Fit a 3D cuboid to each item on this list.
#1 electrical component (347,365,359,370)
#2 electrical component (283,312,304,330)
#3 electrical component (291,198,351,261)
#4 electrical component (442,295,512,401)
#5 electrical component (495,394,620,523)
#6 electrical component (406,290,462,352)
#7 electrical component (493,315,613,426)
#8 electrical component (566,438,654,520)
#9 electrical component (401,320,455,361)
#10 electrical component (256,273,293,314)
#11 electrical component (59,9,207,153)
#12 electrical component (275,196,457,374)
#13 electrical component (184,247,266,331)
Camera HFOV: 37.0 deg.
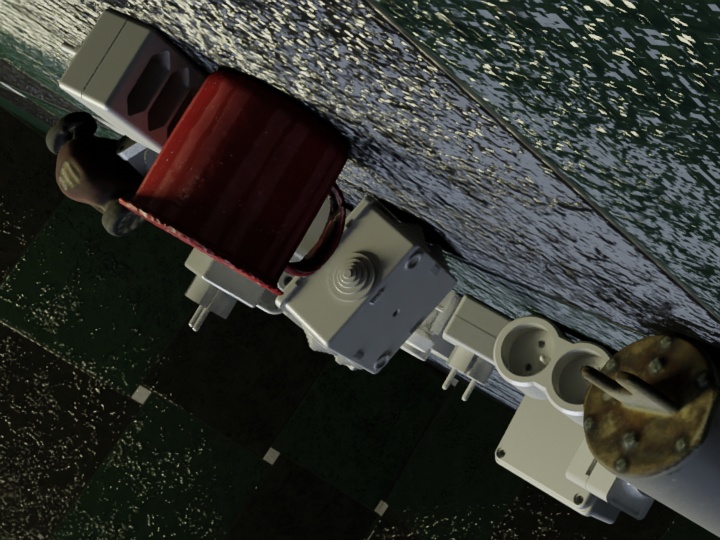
[{"bbox_3d":[0.003,0.058,1.012,0.057,0.058,0.078,63,-178,10],"label":"electrical component"},{"bbox_3d":[-0.104,-0.011,1.171,0.186,0.060,0.105,42,177,-27],"label":"electrical component"},{"bbox_3d":[-0.055,-0.037,0.791,0.109,0.056,0.109,33,175,-40],"label":"electrical component"},{"bbox_3d":[0.097,0.071,0.898,0.066,0.076,0.047,30,176,7],"label":"electrical component"},{"bbox_3d":[0.189,0.143,0.924,0.056,0.108,0.109,30,177,-43],"label":"electrical component"},{"bbox_3d":[0.049,0.035,0.942,0.058,0.057,0.078,31,176,-12],"label":"electrical component"},{"bbox_3d":[0.164,0.084,0.747,0.138,0.052,0.074,27,175,36],"label":"electrical component"},{"bbox_3d":[0.211,0.139,0.827,0.050,0.089,0.056,32,175,-32],"label":"electrical component"},{"bbox_3d":[0.062,0.055,1.073,0.108,0.060,0.108,30,176,2],"label":"electrical component"},{"bbox_3d":[-0.071,-0.012,0.945,0.054,0.095,0.059,31,176,-10],"label":"electrical component"},{"bbox_3d":[-0.126,-0.102,0.564,0.077,0.047,0.066,28,175,30],"label":"electrical component"},{"bbox_3d":[0.008,0.013,0.677,0.048,0.099,0.100,43,-178,28],"label":"electrical component"},{"bbox_3d":[-0.109,0.012,0.823,0.047,0.075,0.083,32,177,-19],"label":"electrical component"}]
